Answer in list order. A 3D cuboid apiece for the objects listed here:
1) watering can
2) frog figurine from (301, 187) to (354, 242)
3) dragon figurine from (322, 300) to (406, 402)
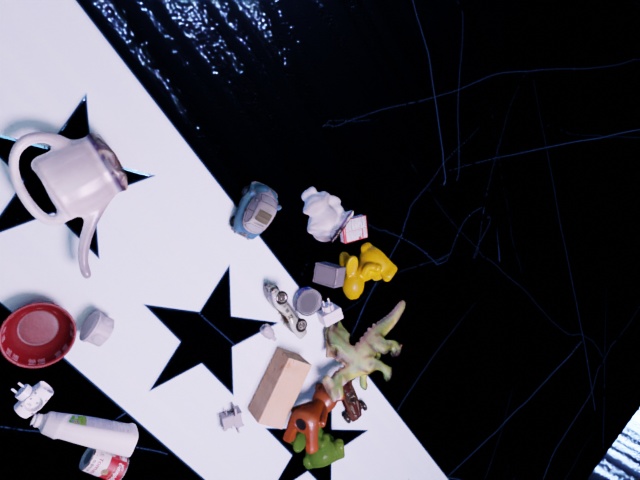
[{"bbox_3d":[-0.551,-0.101,1.195,0.226,0.104,0.343,-33,111,-20],"label":"watering can"},{"bbox_3d":[0.005,-0.077,1.528,0.160,0.122,0.137,36,91,7],"label":"frog figurine"},{"bbox_3d":[0.126,0.328,1.653,0.241,0.121,0.418,34,61,-21],"label":"dragon figurine"}]
